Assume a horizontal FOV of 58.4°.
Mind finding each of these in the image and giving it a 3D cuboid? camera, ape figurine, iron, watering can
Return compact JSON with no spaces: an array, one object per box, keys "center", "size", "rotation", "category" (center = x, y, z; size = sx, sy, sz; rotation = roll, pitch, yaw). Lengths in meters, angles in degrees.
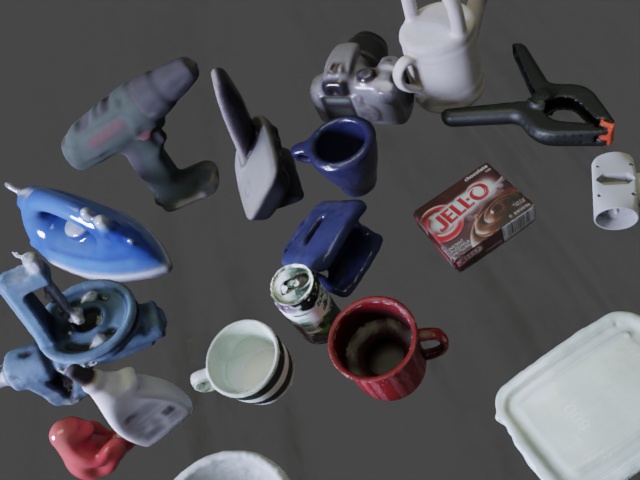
[{"center":[0.067,-0.249,0.842],"size":[0.142,0.101,0.137],"rotation":[7,60,27],"category":"camera"},{"center":[-0.270,0.232,0.658],"size":[0.076,0.092,0.077],"rotation":[-44,52,-10],"category":"ape figurine"},{"center":[-0.341,-0.022,0.833],"size":[0.257,0.142,0.119],"rotation":[13,63,30],"category":"iron"},{"center":[0.160,-0.276,0.761],"size":[0.100,0.195,0.173],"rotation":[14,64,31],"category":"watering can"}]

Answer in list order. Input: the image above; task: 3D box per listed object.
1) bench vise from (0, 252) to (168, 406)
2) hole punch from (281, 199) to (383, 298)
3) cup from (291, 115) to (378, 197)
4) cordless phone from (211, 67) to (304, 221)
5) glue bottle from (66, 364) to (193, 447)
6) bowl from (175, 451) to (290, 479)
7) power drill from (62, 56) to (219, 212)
[{"center":[-0.315,0.113,0.677],"size":[0.207,0.220,0.121],"rotation":[-45,52,-11],"category":"bench vise"},{"center":[0.006,0.003,0.700],"size":[0.100,0.091,0.109],"rotation":[20,67,33],"category":"hole punch"},{"center":[0.027,-0.100,0.760],"size":[0.117,0.095,0.091],"rotation":[-4,56,21],"category":"cup"},{"center":[-0.101,-0.129,0.776],"size":[0.094,0.185,0.147],"rotation":[-26,51,5],"category":"cordless phone"},{"center":[-0.213,0.171,0.624],"size":[0.078,0.174,0.037],"rotation":[-38,51,-5],"category":"glue bottle"},{"center":[-0.080,0.294,0.545],"size":[0.167,0.075,0.167],"rotation":[-11,54,16],"category":"bowl"},{"center":[-0.235,-0.141,0.826],"size":[0.229,0.209,0.075],"rotation":[-22,51,8],"category":"power drill"}]
